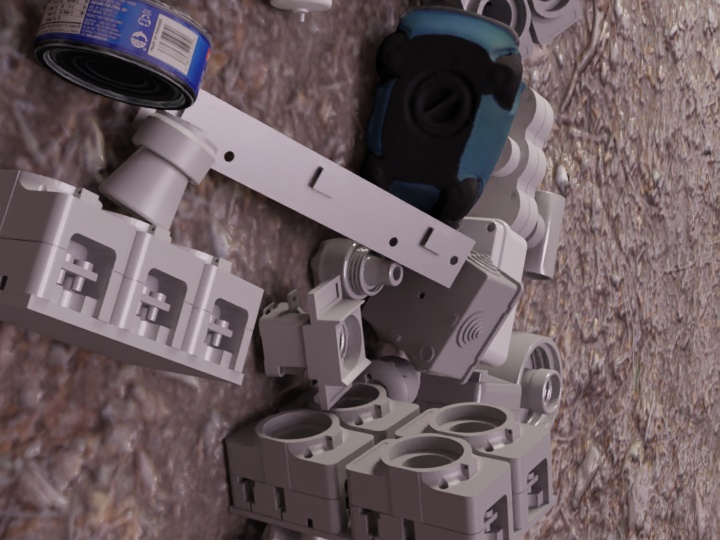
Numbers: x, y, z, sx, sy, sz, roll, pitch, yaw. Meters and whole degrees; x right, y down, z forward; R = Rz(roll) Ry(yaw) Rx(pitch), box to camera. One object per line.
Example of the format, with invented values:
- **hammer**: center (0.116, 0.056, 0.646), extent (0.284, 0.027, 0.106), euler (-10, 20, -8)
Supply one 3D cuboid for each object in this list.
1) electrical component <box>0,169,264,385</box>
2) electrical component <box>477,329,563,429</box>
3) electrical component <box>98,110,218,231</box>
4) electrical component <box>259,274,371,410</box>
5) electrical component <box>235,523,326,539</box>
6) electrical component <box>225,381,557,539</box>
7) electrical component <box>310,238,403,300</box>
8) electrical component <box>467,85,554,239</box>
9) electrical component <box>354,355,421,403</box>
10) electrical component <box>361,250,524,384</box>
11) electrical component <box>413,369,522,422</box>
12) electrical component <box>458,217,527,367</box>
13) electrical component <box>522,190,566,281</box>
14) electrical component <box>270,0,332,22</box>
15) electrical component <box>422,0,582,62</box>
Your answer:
- **electrical component**: center (-0.131, 0.006, 0.546), extent (0.150, 0.089, 0.061), euler (30, 70, -53)
- **electrical component**: center (0.150, 0.108, 0.989), extent (0.108, 0.060, 0.108), euler (-12, 105, -54)
- **electrical component**: center (-0.111, -0.055, 0.594), extent (0.055, 0.045, 0.045), euler (-57, 140, -7)
- **electrical component**: center (-0.031, 0.047, 0.716), extent (0.042, 0.064, 0.081), euler (-36, 123, -61)
- **electrical component**: center (-0.047, 0.191, 0.716), extent (0.076, 0.083, 0.047), euler (18, 77, -16)
- **electrical component**: center (0.017, 0.125, 0.691), extent (0.105, 0.186, 0.060), euler (-24, 114, -52)
- **electrical component**: center (0.000, 0.000, 0.757), extent (0.043, 0.062, 0.043), euler (-11, 104, -54)
- **electrical component**: center (0.123, -0.097, 0.929), extent (0.074, 0.052, 0.138), euler (20, 78, -54)
- **electrical component**: center (0.026, 0.086, 0.824), extent (0.062, 0.048, 0.048), euler (-21, 111, -59)
- **electrical component**: center (0.058, 0.023, 0.801), extent (0.048, 0.100, 0.099), euler (20, 104, -50)
- **electrical component**: center (0.094, 0.114, 0.909), extent (0.096, 0.062, 0.061), euler (11, 86, -55)
- **electrical component**: center (0.081, 0.016, 0.863), extent (0.057, 0.078, 0.113), euler (25, 74, -57)
- **electrical component**: center (0.154, -0.036, 0.989), extent (0.079, 0.044, 0.077), euler (22, 76, -54)
- **electrical component**: center (-0.037, -0.202, 0.695), extent (0.040, 0.040, 0.078), euler (-2, 96, -55)
- **electrical component**: center (0.095, -0.251, 0.819), extent (0.105, 0.060, 0.186), euler (-38, 124, -17)
